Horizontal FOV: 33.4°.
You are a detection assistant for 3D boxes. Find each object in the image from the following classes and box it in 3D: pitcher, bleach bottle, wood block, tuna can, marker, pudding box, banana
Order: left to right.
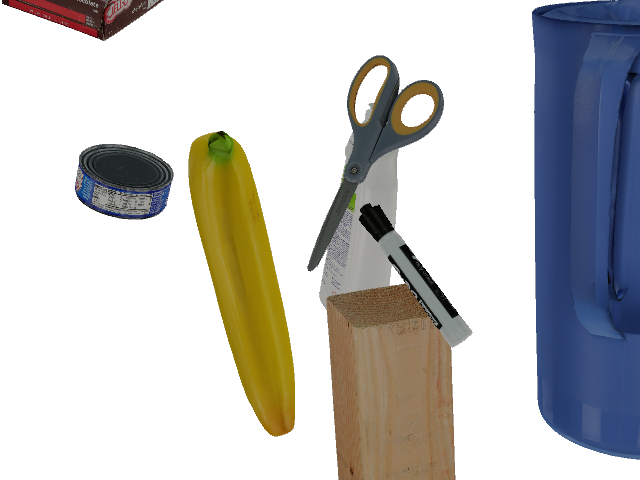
[{"bbox_3d":[-0.175,-0.200,0.817,0.090,0.039,0.113,22,35,11],"label":"pudding box"},{"bbox_3d":[-0.179,-0.054,0.971,0.086,0.034,0.086,13,27,-7],"label":"tuna can"},{"bbox_3d":[-0.045,0.017,0.595,0.037,0.198,0.069,-9,31,4],"label":"banana"},{"bbox_3d":[0.054,-0.032,1.239,0.068,0.251,0.103,0,21,-22],"label":"bleach bottle"},{"bbox_3d":[0.065,0.154,0.975,0.090,0.206,0.091,-8,18,-15],"label":"wood block"},{"bbox_3d":[0.066,0.023,0.766,0.020,0.121,0.020,-32,-15,-10],"label":"marker"},{"bbox_3d":[0.172,-0.007,0.574,0.149,0.243,0.145,-5,18,-14],"label":"pitcher"}]

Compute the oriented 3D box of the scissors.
[{"bbox_3d":[0.051,-0.065,0.938,0.096,0.202,0.016,7,-10,20],"label":"scissors"}]
